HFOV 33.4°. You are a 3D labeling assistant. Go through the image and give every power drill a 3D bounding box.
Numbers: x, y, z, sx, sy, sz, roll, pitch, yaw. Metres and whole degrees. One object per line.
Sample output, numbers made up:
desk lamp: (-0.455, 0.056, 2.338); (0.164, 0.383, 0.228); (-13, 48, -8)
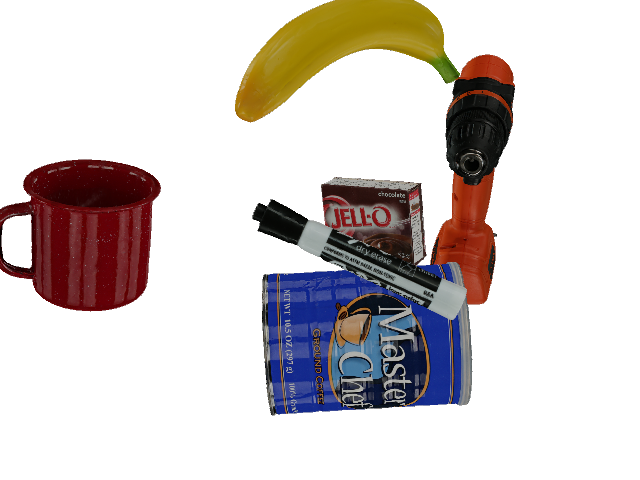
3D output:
power drill: (0.127, -0.043, 0.891); (0.057, 0.188, 0.184); (10, 32, 10)

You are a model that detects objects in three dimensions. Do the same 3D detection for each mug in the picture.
mug: (-0.172, -0.002, 0.745); (0.117, 0.081, 0.093); (-7, 27, -27)

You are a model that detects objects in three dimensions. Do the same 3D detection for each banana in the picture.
banana: (0.020, -0.129, 0.714); (0.197, 0.069, 0.037); (-16, -4, -35)

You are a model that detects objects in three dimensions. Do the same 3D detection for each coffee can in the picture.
coffee can: (0.032, 0.071, 0.767); (0.140, 0.103, 0.103); (-4, 0, 1)

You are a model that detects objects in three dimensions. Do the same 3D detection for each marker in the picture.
marker: (0.020, 0.009, 0.571); (0.121, 0.020, 0.020); (25, 1, 2)

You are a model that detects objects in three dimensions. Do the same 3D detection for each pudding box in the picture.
pudding box: (0.059, -0.022, 1.187); (0.114, 0.090, 0.039); (4, 22, 29)
